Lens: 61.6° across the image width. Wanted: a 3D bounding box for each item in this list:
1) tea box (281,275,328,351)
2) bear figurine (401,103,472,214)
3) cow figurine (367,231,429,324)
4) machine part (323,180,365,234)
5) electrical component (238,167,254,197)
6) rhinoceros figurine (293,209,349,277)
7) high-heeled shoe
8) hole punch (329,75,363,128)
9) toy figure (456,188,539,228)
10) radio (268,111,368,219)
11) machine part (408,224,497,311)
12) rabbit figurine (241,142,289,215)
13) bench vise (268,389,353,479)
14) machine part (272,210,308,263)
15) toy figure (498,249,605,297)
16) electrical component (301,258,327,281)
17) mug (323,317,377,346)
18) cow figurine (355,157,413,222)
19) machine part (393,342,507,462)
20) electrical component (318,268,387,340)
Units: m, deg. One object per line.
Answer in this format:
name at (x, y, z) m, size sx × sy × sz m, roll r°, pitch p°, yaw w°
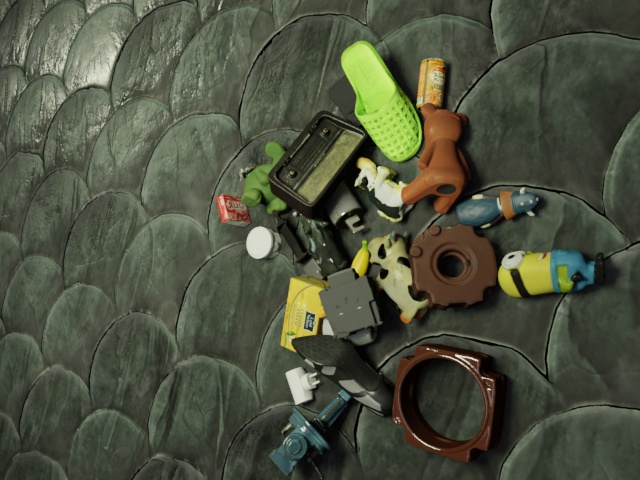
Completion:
tea box at (-0.025, 0.176, 1.245) m, size 0.098 × 0.068 × 0.169 m, roll 14°, pitch 100°, yaw 35°
bear figurine at (0.240, -0.172, 1.105) m, size 0.132 × 0.120 × 0.196 m, roll 129°, pitch 147°, yaw -53°
cow figurine at (0.169, 0.065, 1.134) m, size 0.195 × 0.085 × 0.127 m, roll 49°, pitch 117°, yaw 30°
machine part at (0.027, -0.113, 1.254) m, size 0.079 × 0.079 × 0.243 m, roll -41°, pitch 64°, yaw 23°
electrical component at (-0.186, -0.146, 1.418) m, size 0.078 × 0.045 × 0.102 m, roll -19°, pitch 74°, yaw 32°
rhinoceros figurine at (-0.003, -0.004, 1.230) m, size 0.073 × 0.112 × 0.190 m, roll -27°, pitch 73°, yaw 1°
high-heeled shoe at (0.052, 0.291, 1.155) m, size 0.249 × 0.086 × 0.145 m, roll 19°, pitch 137°, yaw 27°
hole punch at (0.099, -0.331, 1.240) m, size 0.142 × 0.092 × 0.115 m, roll -34°, pitch 93°, yaw 23°
toy figure at (0.346, -0.065, 1.047) m, size 0.155 × 0.064 × 0.058 m, roll -14°, pitch 39°, yaw 27°
radio at (-0.006, -0.172, 1.196) m, size 0.131 × 0.073 × 0.229 m, roll 32°, pitch 69°, yaw 12°
machine part at (0.258, 0.052, 1.049) m, size 0.179 × 0.056 × 0.179 m, roll -1°, pitch 74°, yaw 4°
rabbit figurine at (-0.097, -0.161, 1.318) m, size 0.170 × 0.121 × 0.159 m, roll -34°, pitch 39°, yaw 46°
bench vise at (-0.006, 0.409, 1.176) m, size 0.240 × 0.223 × 0.129 m, roll -44°, pitch 64°, yaw -12°
machine part at (-0.076, -0.007, 1.318) m, size 0.039 × 0.084 × 0.139 m, roll -29°, pitch 75°, yaw -10°
toy figure at (0.415, 0.061, 0.972) m, size 0.180 × 0.082 × 0.089 m, roll -1°, pitch 81°, yaw 31°
electrical component at (-0.009, 0.079, 1.287) m, size 0.094 × 0.021 × 0.063 m, roll -45°, pitch 63°, yaw 20°
mug at (0.073, 0.188, 1.193) m, size 0.107 × 0.080 × 0.109 m, roll -3°, pitch 54°, yaw 27°
cow figurine at (0.134, -0.114, 1.192) m, size 0.168 × 0.068 × 0.098 m, roll 40°, pitch 112°, yaw 32°
machine part at (0.249, 0.311, 1.048) m, size 0.201 × 0.087 × 0.201 m, roll 6°, pitch 86°, yaw 34°
electrical component at (0.064, 0.129, 1.117) m, size 0.115 × 0.058 × 0.134 m, roll -22°, pitch 78°, yaw 14°
